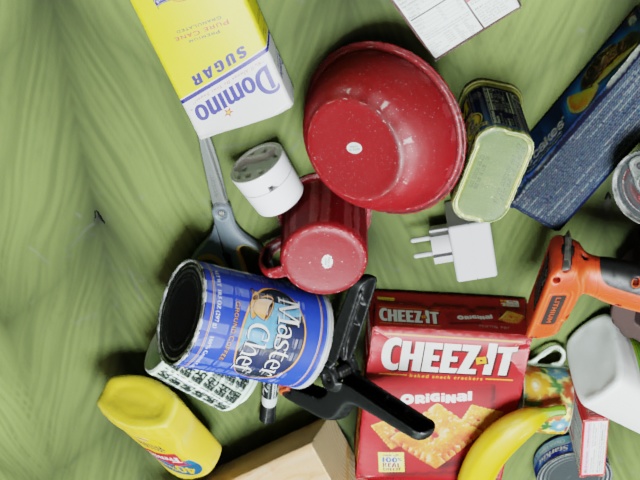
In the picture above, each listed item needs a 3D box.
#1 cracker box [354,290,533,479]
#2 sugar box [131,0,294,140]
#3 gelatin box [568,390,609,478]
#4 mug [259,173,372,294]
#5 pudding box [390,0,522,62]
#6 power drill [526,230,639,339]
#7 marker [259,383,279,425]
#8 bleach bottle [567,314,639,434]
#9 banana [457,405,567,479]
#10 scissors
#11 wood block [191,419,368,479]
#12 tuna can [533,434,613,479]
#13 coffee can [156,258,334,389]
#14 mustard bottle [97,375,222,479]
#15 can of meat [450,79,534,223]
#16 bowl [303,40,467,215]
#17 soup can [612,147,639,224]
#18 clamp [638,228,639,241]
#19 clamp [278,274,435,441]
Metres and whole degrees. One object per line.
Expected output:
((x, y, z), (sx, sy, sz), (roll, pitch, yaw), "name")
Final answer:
((0.124, 0.160, 1.124), (0.164, 0.072, 0.214), (3, 124, -2), "cracker box")
((-0.095, -0.178, 0.908), (0.093, 0.048, 0.176), (-17, 122, 12), "sugar box")
((0.288, 0.199, 1.147), (0.030, 0.073, 0.089), (-5, 125, 4), "gelatin box")
((-0.007, 0.001, 1.009), (0.117, 0.081, 0.093), (-23, 122, 16), "mug")
((0.101, -0.218, 0.881), (0.090, 0.039, 0.113), (-30, 117, 21), "pudding box")
((0.289, 0.070, 0.982), (0.187, 0.057, 0.184), (10, 134, 3), "power drill")
((-0.053, 0.154, 1.155), (0.020, 0.020, 0.121), (5, 125, -3), "marker")
((0.374, 0.173, 1.124), (0.250, 0.102, 0.068), (28, 128, -25), "bleach bottle")
((0.181, 0.238, 1.109), (0.069, 0.037, 0.198), (22, 122, -8), "banana")
((-0.110, -0.017, 1.039), (0.096, 0.016, 0.201), (-19, 122, 14), "scissors")
((-0.063, 0.287, 1.189), (0.206, 0.090, 0.090), (-28, 93, 19), "wood block")
((0.287, 0.261, 1.214), (0.086, 0.033, 0.086), (1, 125, 1), "tuna can")
((-0.072, 0.082, 1.025), (0.140, 0.103, 0.103), (15, 125, -29), "coffee can")
((-0.159, 0.212, 1.153), (0.096, 0.058, 0.191), (11, 153, 26), "mustard bottle")
((0.148, -0.077, 0.950), (0.057, 0.084, 0.102), (11, 125, -8), "can of meat")
((0.042, -0.086, 0.919), (0.162, 0.055, 0.162), (16, 123, 27), "bowl")
((0.306, -0.060, 0.929), (0.069, 0.102, 0.068), (18, 121, 32), "soup can")
((0.367, -0.050, 0.994), (0.120, 0.039, 0.171), (-3, 126, -1), "clamp")
((0.027, 0.140, 1.069), (0.210, 0.036, 0.164), (-36, 76, 52), "clamp")
